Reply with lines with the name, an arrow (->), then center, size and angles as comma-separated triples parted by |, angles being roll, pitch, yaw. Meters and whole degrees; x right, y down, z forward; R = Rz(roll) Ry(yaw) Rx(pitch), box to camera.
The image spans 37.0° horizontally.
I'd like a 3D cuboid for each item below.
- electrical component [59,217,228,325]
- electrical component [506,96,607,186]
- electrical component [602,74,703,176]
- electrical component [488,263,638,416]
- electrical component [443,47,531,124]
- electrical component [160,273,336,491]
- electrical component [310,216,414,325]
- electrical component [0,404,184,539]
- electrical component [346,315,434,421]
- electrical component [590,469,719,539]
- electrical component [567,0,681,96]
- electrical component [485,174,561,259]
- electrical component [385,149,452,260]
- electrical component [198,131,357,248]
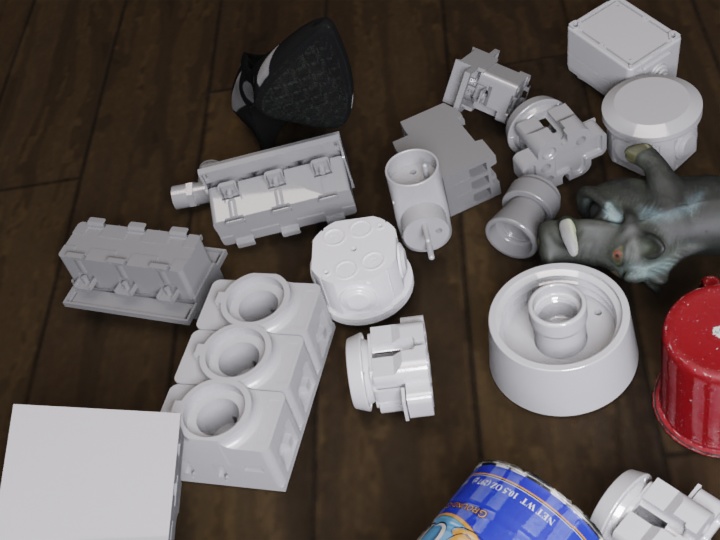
electrical component -> -0.184, -0.002, 0.899 | 0.121, 0.063, 0.078 | 7, 51, 21
electrical component -> 0.159, -0.110, 0.906 | 0.078, 0.058, 0.057 | -24, 50, -7
electrical component -> 0.243, -0.122, 0.896 | 0.080, 0.051, 0.080 | -8, 47, 9
electrical component -> 0.143, 0.043, 0.768 | 0.108, 0.060, 0.108 | -8, 47, 9
electrical component -> 0.115, -0.164, 0.962 | 0.064, 0.042, 0.081 | 25, 34, 15
electrical component -> -0.084, 0.079, 0.798 | 0.089, 0.061, 0.150 | 2, 49, 18
electrical component -> 0.000, 0.000, 0.854 | 0.080, 0.051, 0.080 | -8, 47, 9
electrical component -> -0.173, 0.185, 0.679 | 0.105, 0.060, 0.186 | 4, 69, -4
electrical component -> 0.022, 0.072, 0.779 | 0.057, 0.058, 0.078 | -8, 47, 5
electrical component -> 0.177, 0.159, 0.657 | 0.057, 0.058, 0.078 | 32, 63, 33
electrical component -> 0.238, -0.187, 0.955 | 0.062, 0.061, 0.096 | -33, 54, -15
electrical component -> 0.132, -0.043, 0.861 | 0.045, 0.045, 0.055 | 16, 54, 27
electrical component -> 0.050, -0.043, 0.861 | 0.043, 0.077, 0.079 | -12, 47, 4
electrical component -> -0.068, -0.067, 0.920 | 0.121, 0.078, 0.063 | -14, 62, 3
